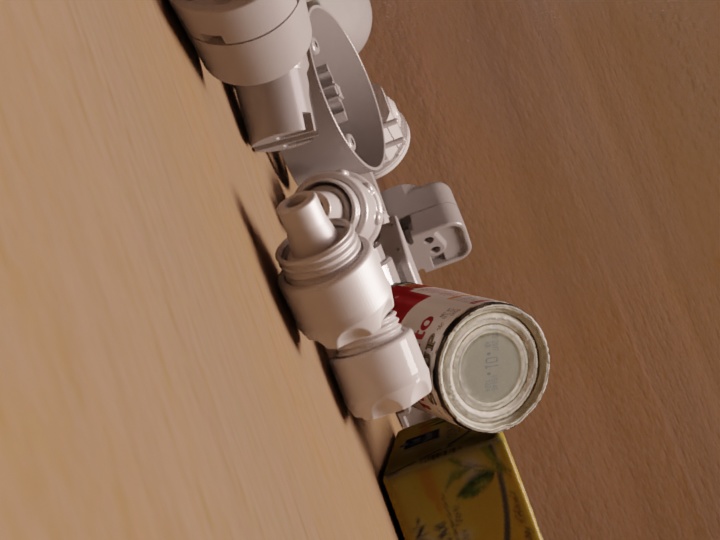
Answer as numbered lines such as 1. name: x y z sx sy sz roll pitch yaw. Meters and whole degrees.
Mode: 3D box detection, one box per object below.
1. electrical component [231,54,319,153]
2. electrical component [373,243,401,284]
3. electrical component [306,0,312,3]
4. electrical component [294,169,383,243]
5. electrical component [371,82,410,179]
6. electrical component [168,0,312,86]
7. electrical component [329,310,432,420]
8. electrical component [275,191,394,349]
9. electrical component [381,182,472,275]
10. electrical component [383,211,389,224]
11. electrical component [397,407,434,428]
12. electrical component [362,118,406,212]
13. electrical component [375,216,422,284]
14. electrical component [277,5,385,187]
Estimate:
1. electrical component: -0.042 -0.084 0.523 0.040 0.040 0.046 38 39 -82
2. electrical component: 0.000 0.000 0.631 0.040 0.040 0.078 -88 158 -79
3. electrical component: -0.040 -0.177 0.584 0.061 0.096 0.061 -96 166 -66
4. electrical component: -0.016 -0.030 0.558 0.062 0.048 0.048 1 69 -78
5. electrical component: -0.001 -0.121 0.935 0.051 0.080 0.080 55 15 -55
6. electrical component: -0.049 -0.110 0.447 0.047 0.055 0.055 71 2 -56
7. electrical component: 0.005 0.036 0.510 0.043 0.043 0.062 -70 138 -83
8. electrical component: -0.015 -0.002 0.445 0.043 0.043 0.062 -102 169 -64
9. electrical component: 0.040 -0.033 0.921 0.053 0.095 0.059 64 7 -52
10. electrical component: 0.011 -0.010 0.809 0.043 0.043 0.062 -83 154 -81
11. electrical component: 0.042 0.078 0.776 0.055 0.048 0.066 -93 163 -51
12. electrical component: -0.001 -0.099 0.858 0.052 0.074 0.138 -105 173 -49
13. electrical component: 0.019 0.023 0.708 0.099 0.048 0.099 -99 168 -68
14. electrical component: -0.025 -0.096 0.611 0.099 0.064 0.099 -20 90 -86
